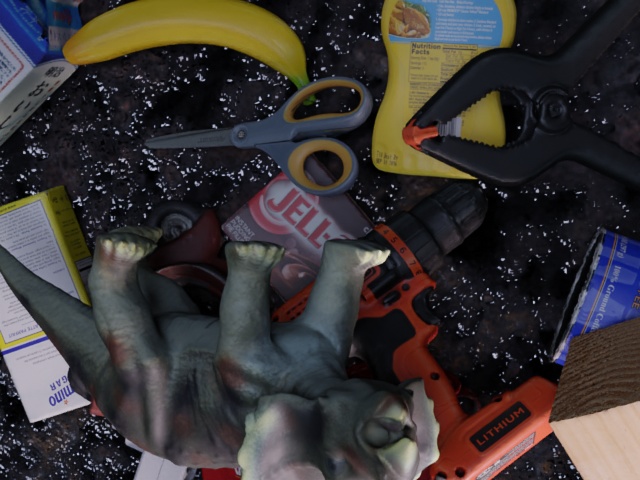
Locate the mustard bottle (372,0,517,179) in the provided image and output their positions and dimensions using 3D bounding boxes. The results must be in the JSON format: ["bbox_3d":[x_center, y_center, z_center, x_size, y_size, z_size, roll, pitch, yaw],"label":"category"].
[{"bbox_3d":[0.091,-0.142,0.768,0.096,0.058,0.192,5,100,11],"label":"mustard bottle"}]

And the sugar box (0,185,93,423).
[{"bbox_3d":[-0.225,0.053,0.880,0.093,0.048,0.176,-19,97,15],"label":"sugar box"}]

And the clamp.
[{"bbox_3d":[0.163,-0.081,0.739,0.210,0.036,0.164,-18,96,-10],"label":"clamp"}]

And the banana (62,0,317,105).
[{"bbox_3d":[-0.095,-0.153,0.809,0.198,0.037,0.069,10,82,3],"label":"banana"}]

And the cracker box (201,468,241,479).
[{"bbox_3d":[-0.013,0.258,0.806,0.164,0.071,0.214,3,102,56],"label":"cracker box"}]

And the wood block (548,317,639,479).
[{"bbox_3d":[0.239,0.155,0.678,0.090,0.090,0.206,-23,110,33],"label":"wood block"}]

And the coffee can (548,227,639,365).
[{"bbox_3d":[0.243,0.062,0.739,0.140,0.102,0.103,21,102,9],"label":"coffee can"}]

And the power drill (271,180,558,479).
[{"bbox_3d":[0.085,0.066,0.736,0.184,0.057,0.188,-38,64,-6],"label":"power drill"}]

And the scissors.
[{"bbox_3d":[-0.048,-0.062,0.804,0.202,0.016,0.096,-18,73,27],"label":"scissors"}]

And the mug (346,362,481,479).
[{"bbox_3d":[0.069,0.143,0.808,0.117,0.093,0.081,-5,105,-23],"label":"mug"}]

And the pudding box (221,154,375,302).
[{"bbox_3d":[-0.005,0.001,0.817,0.090,0.039,0.113,-41,89,7],"label":"pudding box"}]
